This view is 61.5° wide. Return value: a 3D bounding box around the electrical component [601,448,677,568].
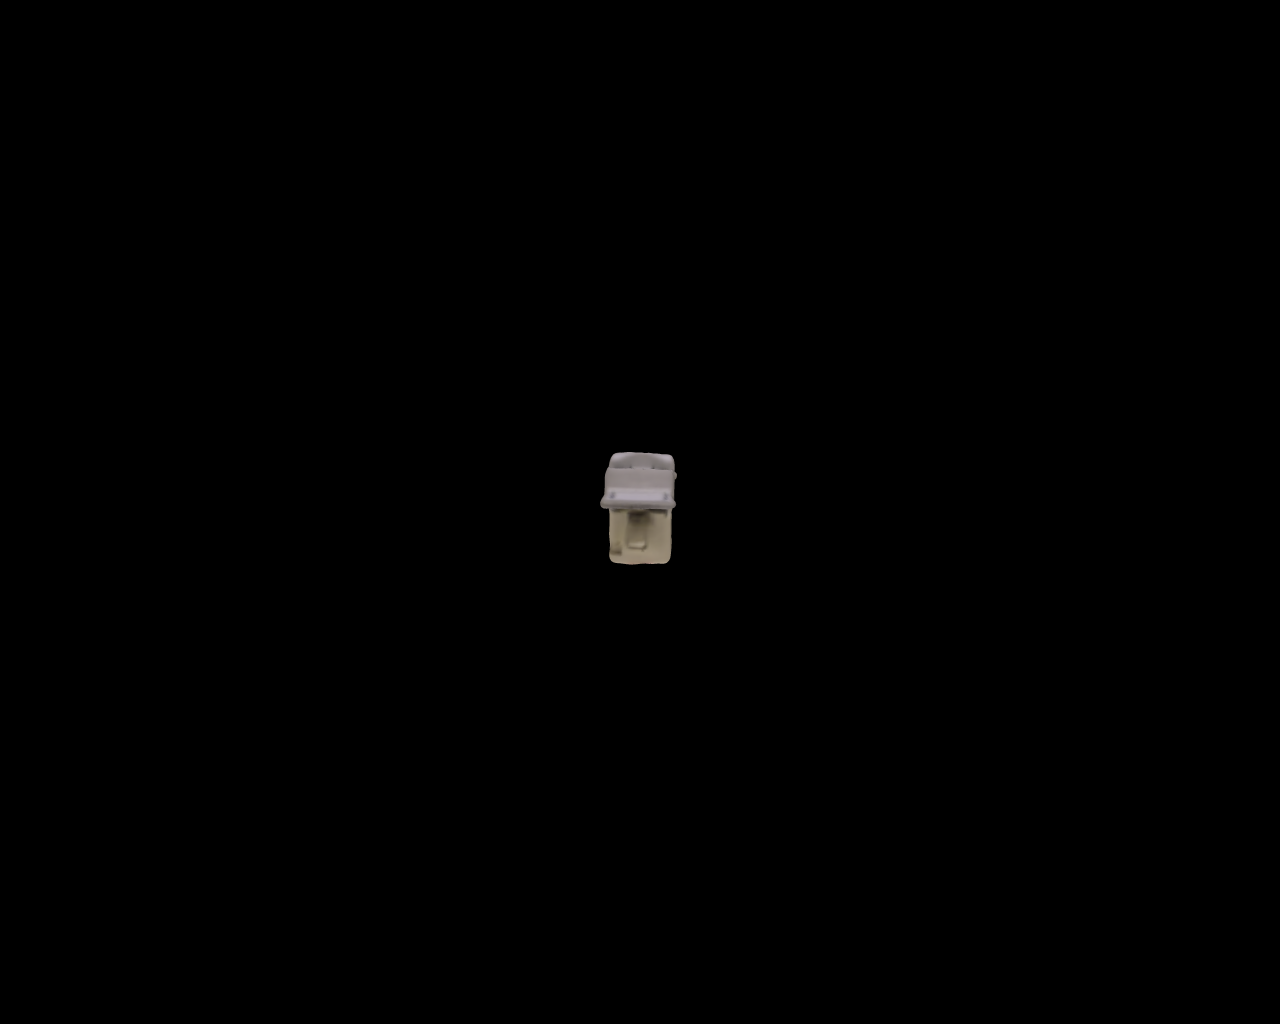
[{"bbox_3d":[0.001,-0.003,0.650,0.042,0.063,0.081,1,16,4],"label":"electrical component"}]
